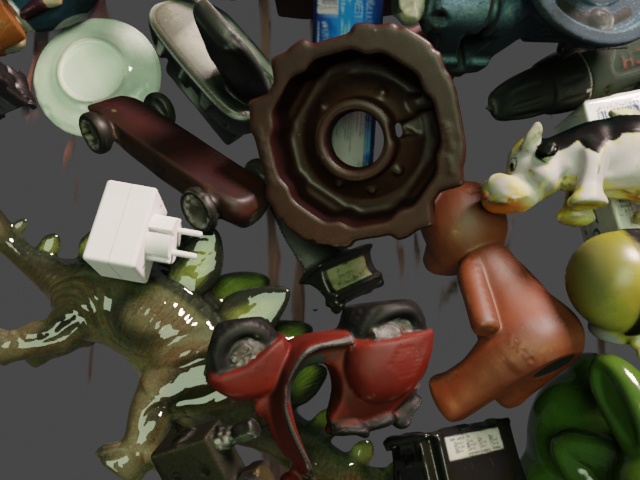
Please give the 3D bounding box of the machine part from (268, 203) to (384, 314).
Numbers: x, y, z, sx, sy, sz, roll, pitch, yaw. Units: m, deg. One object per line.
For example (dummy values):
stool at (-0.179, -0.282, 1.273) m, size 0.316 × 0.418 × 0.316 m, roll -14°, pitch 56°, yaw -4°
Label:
machine part at (-0.001, -0.002, 0.503) m, size 0.084 × 0.039 × 0.139 m, roll -27°, pitch 74°, yaw -38°

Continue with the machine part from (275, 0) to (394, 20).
machine part at (0.018, -0.331, 0.538) m, size 0.202 × 0.087 × 0.201 m, roll -2°, pitch 82°, yaw 1°

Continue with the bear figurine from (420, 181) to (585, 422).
bear figurine at (0.135, 0.040, 0.483) m, size 0.132 × 0.120 × 0.196 m, roll -54°, pitch 51°, yaw 33°

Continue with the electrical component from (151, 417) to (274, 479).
electrical component at (-0.080, 0.174, 0.377) m, size 0.102 × 0.045 × 0.078 m, roll -17°, pitch 100°, yaw 18°

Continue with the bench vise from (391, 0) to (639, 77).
bench vise at (0.174, -0.206, 0.394) m, size 0.224 × 0.240 × 0.129 m, roll 10°, pitch 80°, yaw -8°

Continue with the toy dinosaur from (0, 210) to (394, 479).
toy dinosaur at (-0.108, 0.106, 0.467) m, size 0.471 × 0.105 × 0.198 m, roll 40°, pitch 80°, yaw -3°

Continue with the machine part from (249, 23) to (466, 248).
machine part at (0.031, -0.081, 0.433) m, size 0.180 × 0.056 × 0.179 m, roll 5°, pitch 106°, yaw 16°

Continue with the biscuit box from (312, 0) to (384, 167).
biscuit box at (0.022, -0.153, 0.481) m, size 0.059 × 0.063 × 0.202 m, roll 3°, pitch 110°, yaw 1°

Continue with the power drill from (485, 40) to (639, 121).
power drill at (0.257, -0.232, 0.529) m, size 0.232 × 0.086 × 0.207 m, roll -11°, pitch 78°, yaw -2°

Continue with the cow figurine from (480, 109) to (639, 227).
cow figurine at (0.216, -0.063, 0.437) m, size 0.167 × 0.068 × 0.098 m, roll 1°, pitch 77°, yaw 3°

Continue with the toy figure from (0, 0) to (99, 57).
toy figure at (-0.290, -0.226, 0.531) m, size 0.154 × 0.064 × 0.057 m, roll -36°, pitch 97°, yaw -6°

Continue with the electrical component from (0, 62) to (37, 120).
electrical component at (-0.348, -0.137, 0.512) m, size 0.119 × 0.075 × 0.048 m, roll -23°, pitch 83°, yaw -7°

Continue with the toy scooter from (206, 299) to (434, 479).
toy scooter at (0.008, 0.119, 0.414) m, size 0.184 × 0.075 × 0.135 m, roll -6°, pitch 84°, yaw -16°

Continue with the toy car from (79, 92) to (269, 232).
toy car at (-0.130, -0.073, 0.488) m, size 0.202 × 0.053 × 0.089 m, roll 33°, pitch 46°, yaw 20°

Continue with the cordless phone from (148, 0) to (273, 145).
cordless phone at (-0.097, -0.170, 0.464) m, size 0.089 × 0.184 × 0.146 m, roll -39°, pitch 84°, yaw -1°

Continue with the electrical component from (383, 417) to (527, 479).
electrical component at (0.119, 0.220, 0.439) m, size 0.115 × 0.058 × 0.134 m, roll 7°, pitch 64°, yaw -34°

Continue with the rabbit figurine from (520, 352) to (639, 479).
rabbit figurine at (0.246, 0.167, 0.410) m, size 0.121 × 0.170 × 0.159 m, roll 7°, pitch 100°, yaw -2°

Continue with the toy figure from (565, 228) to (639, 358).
toy figure at (0.282, 0.025, 0.410) m, size 0.180 × 0.082 × 0.089 m, roll -11°, pitch 104°, yaw 7°
